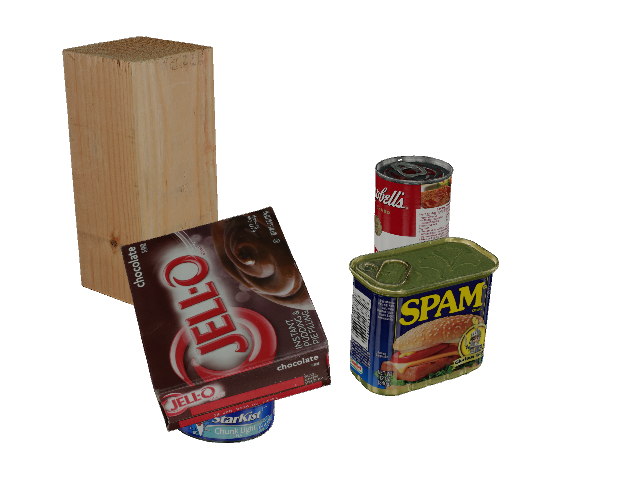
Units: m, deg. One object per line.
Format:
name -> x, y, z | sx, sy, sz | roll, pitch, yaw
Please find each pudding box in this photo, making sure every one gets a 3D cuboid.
pudding box -> -0.053, 0.039, 0.574 | 0.090, 0.039, 0.113 | -15, 43, -10

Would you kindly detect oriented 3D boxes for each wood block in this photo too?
wood block -> -0.148, -0.059, 0.897 | 0.091, 0.206, 0.090 | 16, 25, 35

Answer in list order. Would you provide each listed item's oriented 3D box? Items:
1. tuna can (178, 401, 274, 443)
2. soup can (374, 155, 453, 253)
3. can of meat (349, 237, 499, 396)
tuna can -> -0.079, 0.132, 0.872 | 0.086, 0.034, 0.086 | 4, 17, -1
soup can -> 0.081, -0.017, 0.947 | 0.068, 0.102, 0.068 | 0, 23, 0
can of meat -> 0.069, 0.052, 0.740 | 0.101, 0.084, 0.058 | -12, 28, -27
